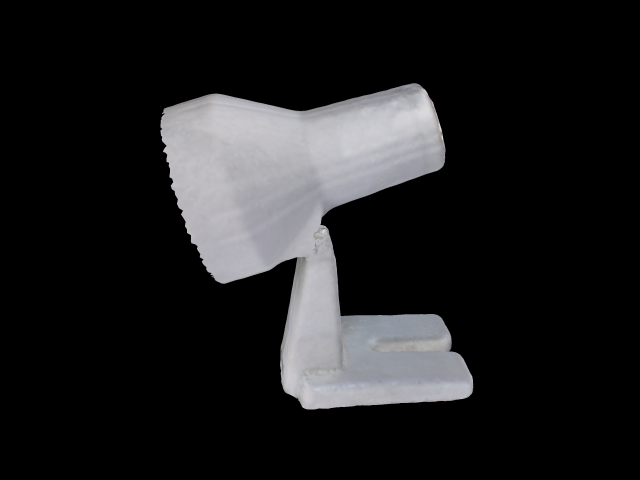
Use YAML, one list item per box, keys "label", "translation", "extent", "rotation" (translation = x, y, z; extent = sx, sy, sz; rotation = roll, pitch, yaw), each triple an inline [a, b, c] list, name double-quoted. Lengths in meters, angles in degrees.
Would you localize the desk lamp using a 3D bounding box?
- label: "desk lamp"
  translation: [0.004, 0.001, 0.400]
  extent: [0.203, 0.214, 0.118]
  rotation: [-2, 24, -5]
